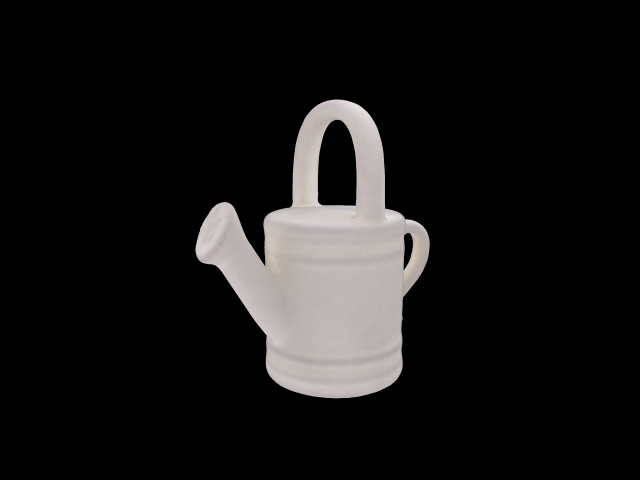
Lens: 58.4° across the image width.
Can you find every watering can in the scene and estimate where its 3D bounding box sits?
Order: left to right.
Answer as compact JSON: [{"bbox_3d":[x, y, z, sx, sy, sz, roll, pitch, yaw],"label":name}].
[{"bbox_3d":[0.005,0.002,0.398,0.100,0.194,0.173,8,14,37],"label":"watering can"}]
